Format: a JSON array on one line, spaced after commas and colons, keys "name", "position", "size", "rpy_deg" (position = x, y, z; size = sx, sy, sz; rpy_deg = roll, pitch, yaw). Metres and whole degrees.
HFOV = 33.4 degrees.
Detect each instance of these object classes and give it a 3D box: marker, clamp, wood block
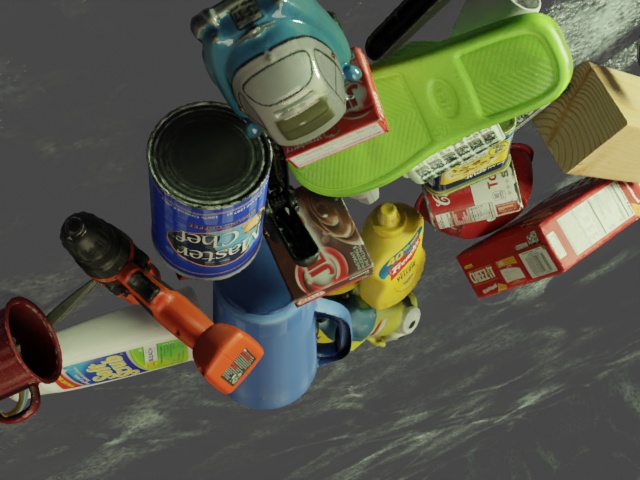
[{"name": "marker", "position": [0.223, -0.138, 1.160], "size": [0.121, 0.020, 0.020], "rpy_deg": [-39, 155, 31]}, {"name": "clamp", "position": [-0.041, -0.044, 0.996], "size": [0.039, 0.120, 0.172], "rpy_deg": [-12, -170, -13]}, {"name": "wood block", "position": [0.340, -0.129, 1.213], "size": [0.205, 0.090, 0.091], "rpy_deg": [2, 146, -48]}, {"name": "clamp", "position": [0.107, -0.222, 0.820], "size": [0.210, 0.036, 0.164], "rpy_deg": [-27, 159, 12]}]

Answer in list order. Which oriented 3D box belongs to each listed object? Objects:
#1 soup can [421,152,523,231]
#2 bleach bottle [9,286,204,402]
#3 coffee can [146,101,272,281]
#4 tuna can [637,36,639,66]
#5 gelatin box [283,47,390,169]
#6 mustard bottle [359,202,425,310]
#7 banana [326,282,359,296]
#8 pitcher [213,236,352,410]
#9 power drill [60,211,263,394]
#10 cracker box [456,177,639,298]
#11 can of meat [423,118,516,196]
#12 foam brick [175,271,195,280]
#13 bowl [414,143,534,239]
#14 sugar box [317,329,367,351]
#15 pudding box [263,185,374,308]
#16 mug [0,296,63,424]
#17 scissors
[{"name": "soup can", "position": [0.169, -0.054, 1.192], "size": [0.102, 0.068, 0.068], "rpy_deg": [-13, 160, 11]}, {"name": "bleach bottle", "position": [-0.253, 0.128, 1.187], "size": [0.250, 0.068, 0.103], "rpy_deg": [-17, 152, -16]}, {"name": "coffee can", "position": [-0.097, -0.039, 0.924], "size": [0.102, 0.103, 0.140], "rpy_deg": [-19, 157, -16]}, {"name": "tuna can", "position": [0.375, -0.197, 1.102], "size": [0.086, 0.086, 0.033], "rpy_deg": [-39, 157, 30]}, {"name": "gelatin box", "position": [0.006, -0.111, 0.897], "size": [0.089, 0.073, 0.030], "rpy_deg": [-21, 158, 15]}, {"name": "mustard bottle", "position": [0.084, 0.008, 1.271], "size": [0.096, 0.058, 0.191], "rpy_deg": [-44, 157, -15]}, {"name": "banana", "position": [0.006, 0.035, 1.300], "size": [0.197, 0.037, 0.070], "rpy_deg": [13, 107, -62]}, {"name": "pitcher", "position": [-0.054, 0.095, 1.240], "size": [0.149, 0.145, 0.243], "rpy_deg": [-43, 161, -22]}, {"name": "power drill", "position": [-0.146, 0.055, 0.984], "size": [0.057, 0.188, 0.184], "rpy_deg": [-49, 160, -6]}, {"name": "cracker box", "position": [0.300, -0.017, 1.337], "size": [0.213, 0.072, 0.164], "rpy_deg": [-31, -178, -32]}, {"name": "can of meat", "position": [0.153, -0.101, 1.120], "size": [0.102, 0.057, 0.084], "rpy_deg": [-23, 157, -7]}, {"name": "foam brick", "position": [-0.113, -0.003, 1.055], "size": [0.051, 0.053, 0.078], "rpy_deg": [-7, 152, -39]}, {"name": "bowl", "position": [0.197, -0.048, 1.287], "size": [0.162, 0.055, 0.162], "rpy_deg": [-21, 158, -10]}, {"name": "sugar box", "position": [-0.001, 0.126, 1.478], "size": [0.175, 0.048, 0.093], "rpy_deg": [-7, 151, -42]}, {"name": "pudding box", "position": [-0.007, 0.001, 1.098], "size": [0.090, 0.113, 0.039], "rpy_deg": [-24, 162, -4]}, {"name": "mug", "position": [-0.310, 0.125, 1.051], "size": [0.081, 0.117, 0.093], "rpy_deg": [-25, 164, 12]}, {"name": "scissors", "position": [-0.294, 0.121, 1.110], "size": [0.202, 0.096, 0.016], "rpy_deg": [-26, -167, 6]}]
